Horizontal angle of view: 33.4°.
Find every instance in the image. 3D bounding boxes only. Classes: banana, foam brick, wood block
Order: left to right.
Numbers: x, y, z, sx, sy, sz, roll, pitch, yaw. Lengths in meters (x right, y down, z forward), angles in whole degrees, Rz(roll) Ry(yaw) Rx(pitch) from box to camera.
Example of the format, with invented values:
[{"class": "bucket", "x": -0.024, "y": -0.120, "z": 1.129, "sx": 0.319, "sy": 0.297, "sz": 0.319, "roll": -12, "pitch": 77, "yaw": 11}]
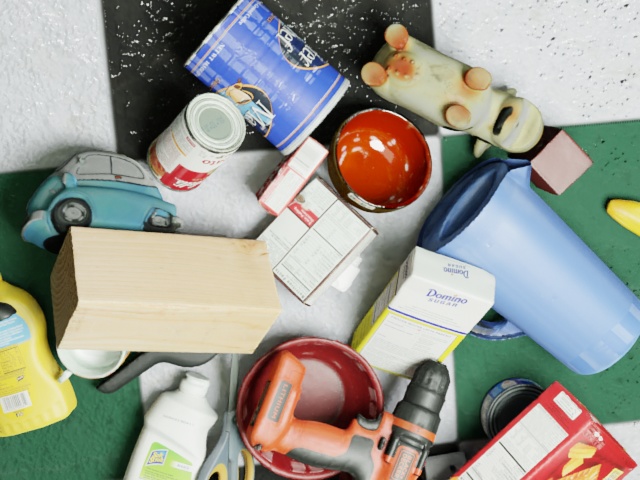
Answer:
[{"class": "wood block", "x": -0.156, "y": 0.054, "z": 1.073, "sx": 0.205, "sy": 0.091, "sz": 0.090, "roll": 4, "pitch": 142, "yaw": -27}, {"class": "foam brick", "x": 0.248, "y": -0.087, "z": 1.156, "sx": 0.053, "sy": 0.078, "sz": 0.051, "roll": -44, "pitch": 102, "yaw": 1}, {"class": "banana", "x": 0.400, "y": 0.024, "z": 1.210, "sx": 0.069, "sy": 0.037, "sz": 0.198, "roll": -33, "pitch": 101, "yaw": -3}]

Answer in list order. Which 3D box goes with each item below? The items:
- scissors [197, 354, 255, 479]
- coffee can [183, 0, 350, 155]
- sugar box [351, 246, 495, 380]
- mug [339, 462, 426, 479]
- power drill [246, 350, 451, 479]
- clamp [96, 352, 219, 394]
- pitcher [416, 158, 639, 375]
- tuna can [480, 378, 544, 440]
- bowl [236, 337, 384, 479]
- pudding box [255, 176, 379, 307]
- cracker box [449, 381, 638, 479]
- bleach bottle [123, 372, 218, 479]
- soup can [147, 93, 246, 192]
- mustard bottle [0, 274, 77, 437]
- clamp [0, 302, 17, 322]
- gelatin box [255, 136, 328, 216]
[{"class": "scissors", "x": -0.107, "y": 0.208, "z": 1.151, "sx": 0.096, "sy": 0.016, "sz": 0.202, "roll": -32, "pitch": 125, "yaw": -45}, {"class": "coffee can", "x": -0.055, "y": -0.171, "z": 1.097, "sx": 0.140, "sy": 0.103, "sz": 0.103, "roll": 41, "pitch": 92, "yaw": -10}, {"class": "sugar box", "x": 0.106, "y": 0.082, "z": 1.128, "sx": 0.093, "sy": 0.048, "sz": 0.176, "roll": 20, "pitch": 138, "yaw": -10}, {"class": "mug", "x": 0.072, "y": 0.275, "z": 1.188, "sx": 0.093, "sy": 0.081, "sz": 0.117, "roll": 40, "pitch": 92, "yaw": -10}, {"class": "power drill", "x": 0.031, "y": 0.185, "z": 1.115, "sx": 0.187, "sy": 0.057, "sz": 0.184, "roll": 24, "pitch": 77, "yaw": -5}, {"class": "clamp", "x": -0.171, "y": 0.111, "z": 1.159, "sx": 0.171, "sy": 0.039, "sz": 0.120, "roll": 4, "pitch": 104, "yaw": -1}, {"class": "pitcher", "x": 0.224, "y": 0.042, "z": 1.154, "sx": 0.242, "sy": 0.149, "sz": 0.145, "roll": 41, "pitch": 64, "yaw": -13}, {"class": "tuna can", "x": 0.228, "y": 0.202, "z": 1.219, "sx": 0.086, "sy": 0.034, "sz": 0.086, "roll": -1, "pitch": 98, "yaw": -6}, {"class": "bowl", "x": -0.013, "y": 0.180, "z": 1.177, "sx": 0.162, "sy": 0.055, "sz": 0.162, "roll": -1, "pitch": 98, "yaw": -6}, {"class": "pudding box", "x": -0.008, "y": 0.001, "z": 1.145, "sx": 0.090, "sy": 0.039, "sz": 0.113, "roll": 44, "pitch": 94, "yaw": 14}, {"class": "cracker box", "x": 0.228, "y": 0.273, "z": 1.165, "sx": 0.214, "sy": 0.072, "sz": 0.164, "roll": -44, "pitch": 138, "yaw": 4}, {"class": "bleach bottle", "x": -0.164, "y": 0.269, "z": 1.172, "sx": 0.102, "sy": 0.068, "sz": 0.251, "roll": 18, "pitch": 94, "yaw": -10}, {"class": "soup can", "x": -0.127, "y": -0.099, "z": 1.090, "sx": 0.068, "sy": 0.102, "sz": 0.068, "roll": 13, "pitch": 64, "yaw": -27}, {"class": "mustard bottle", "x": -0.334, "y": 0.107, "z": 1.129, "sx": 0.096, "sy": 0.058, "sz": 0.191, "roll": -16, "pitch": 100, "yaw": 11}, {"class": "clamp", "x": -0.412, "y": 0.126, "z": 1.107, "sx": 0.210, "sy": 0.036, "sz": 0.164, "roll": 10, "pitch": 107, "yaw": 13}, {"class": "gelatin box", "x": -0.032, "y": -0.070, "z": 1.130, "sx": 0.030, "sy": 0.073, "sz": 0.089, "roll": 37, "pitch": 94, "yaw": -9}]
